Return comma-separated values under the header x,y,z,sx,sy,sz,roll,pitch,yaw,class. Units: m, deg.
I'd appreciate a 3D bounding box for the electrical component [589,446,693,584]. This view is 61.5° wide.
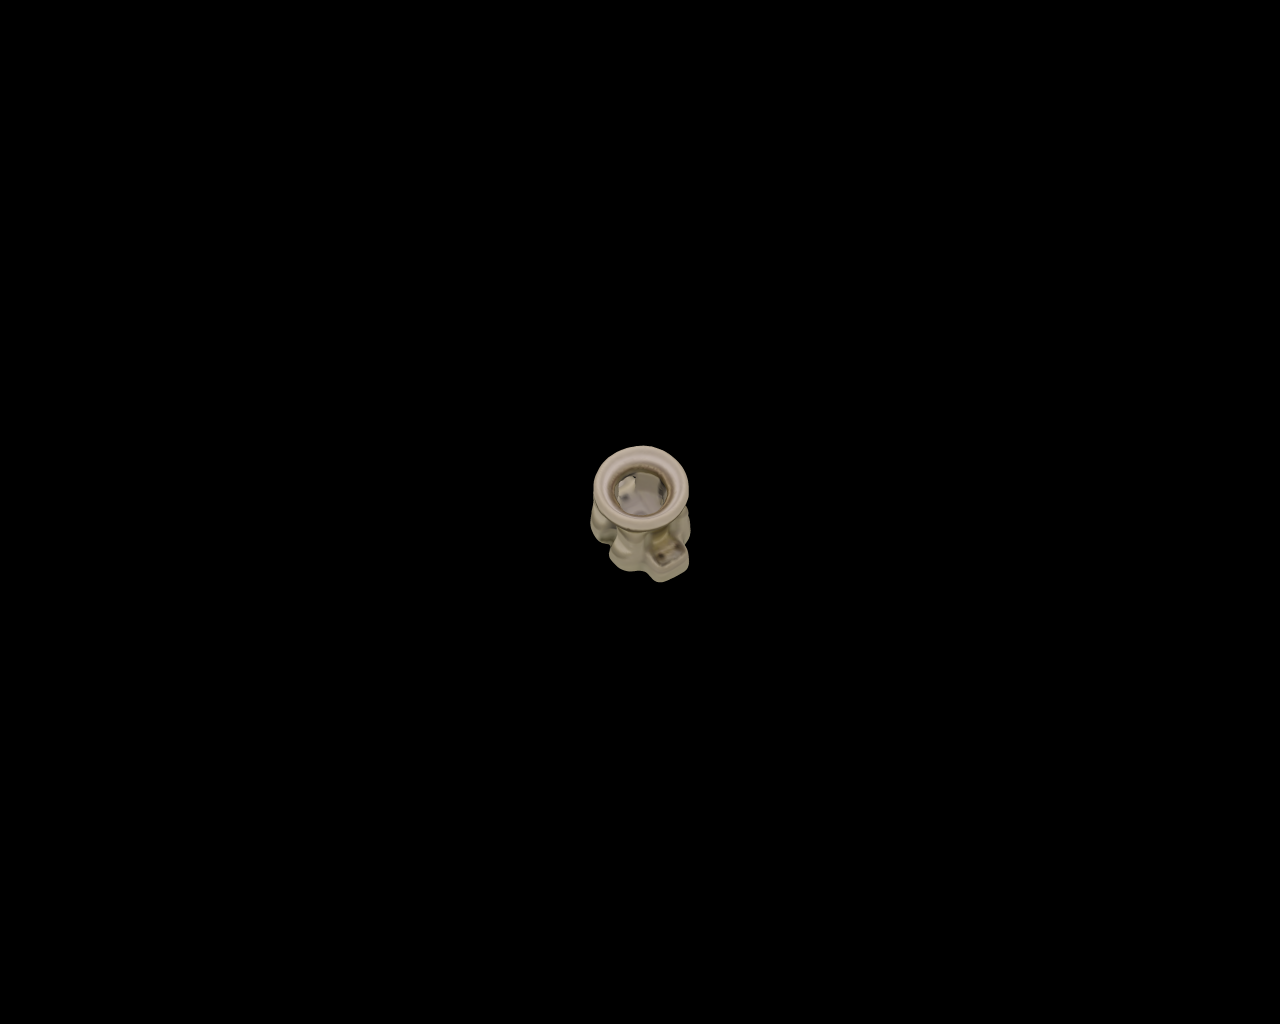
x,y,z,sx,sy,sz,roll,pitch,yaw,class
0.001,-0.003,0.650,0.058,0.078,0.056,-28,-28,-16,electrical component
